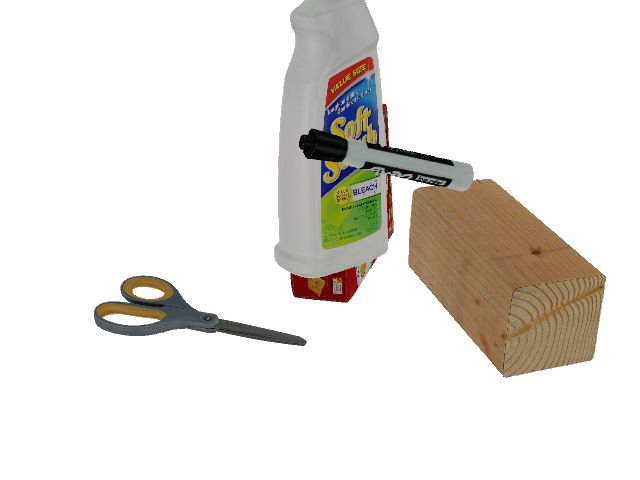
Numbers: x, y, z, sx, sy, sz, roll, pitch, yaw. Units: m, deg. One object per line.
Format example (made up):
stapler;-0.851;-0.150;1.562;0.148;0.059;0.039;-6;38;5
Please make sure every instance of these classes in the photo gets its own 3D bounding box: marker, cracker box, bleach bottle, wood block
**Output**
marker;0.042;-0.051;0.675;0.121;0.020;0.020;10;-4;-25
cracker box;0.023;-0.049;1.190;0.072;0.164;0.213;2;22;17
bleach bottle;0.005;-0.101;0.894;0.102;0.251;0.068;-18;26;-32
wood block;0.164;0.027;0.988;0.090;0.090;0.206;-8;29;-17

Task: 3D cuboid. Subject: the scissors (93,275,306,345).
scissors;-0.115;0.068;1.031;0.201;0.016;0.096;3;32;-4
